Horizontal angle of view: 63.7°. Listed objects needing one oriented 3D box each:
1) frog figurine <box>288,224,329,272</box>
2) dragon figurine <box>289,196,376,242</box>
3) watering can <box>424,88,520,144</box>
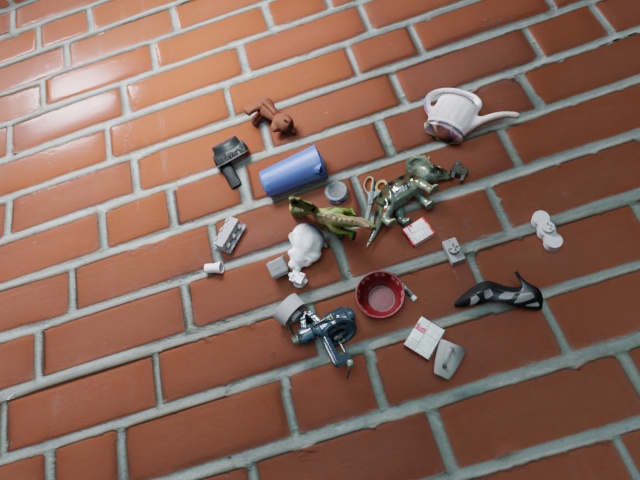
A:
[{"bbox_3d":[-0.059,0.025,1.788,0.138,0.120,0.161,43,67,6],"label":"frog figurine"},{"bbox_3d":[0.005,-0.087,1.734,0.242,0.410,0.123,18,85,-21],"label":"dragon figurine"},{"bbox_3d":[0.534,-0.450,1.900,0.350,0.102,0.227,26,73,23],"label":"watering can"}]
